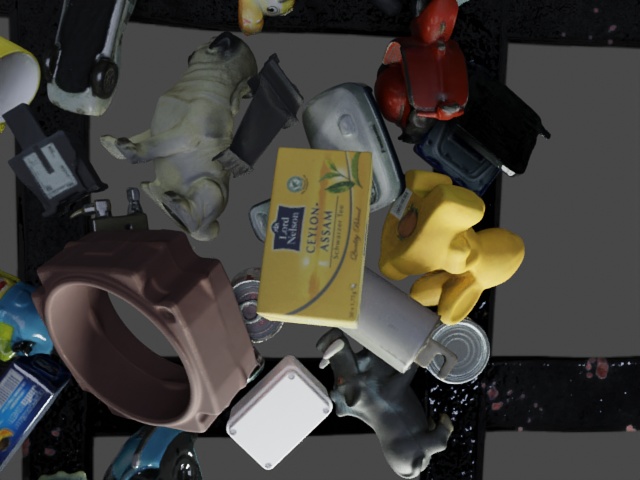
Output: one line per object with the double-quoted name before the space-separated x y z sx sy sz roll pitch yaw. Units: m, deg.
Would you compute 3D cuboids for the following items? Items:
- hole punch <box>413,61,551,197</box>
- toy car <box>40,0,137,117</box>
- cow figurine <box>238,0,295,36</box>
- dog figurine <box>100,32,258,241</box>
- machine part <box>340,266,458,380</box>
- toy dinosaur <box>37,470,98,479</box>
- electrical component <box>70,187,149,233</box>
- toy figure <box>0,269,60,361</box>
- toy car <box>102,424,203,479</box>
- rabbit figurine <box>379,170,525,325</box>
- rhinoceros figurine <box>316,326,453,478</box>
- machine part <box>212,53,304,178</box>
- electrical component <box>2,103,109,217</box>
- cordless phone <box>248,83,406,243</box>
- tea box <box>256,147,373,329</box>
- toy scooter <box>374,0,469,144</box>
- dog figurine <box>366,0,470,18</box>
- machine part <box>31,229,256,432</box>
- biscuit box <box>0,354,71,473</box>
"hole punch" 0.188 -0.124 0.638 0.142 0.092 0.116 36 61 -5
"toy car" -0.252 -0.240 0.597 0.074 0.056 0.201 14 92 0
"cow figurine" -0.051 -0.313 0.603 0.098 0.068 0.167 0 96 -11
"dog figurine" -0.119 -0.115 0.606 0.190 0.121 0.172 -44 132 -17
"machine part" 0.047 0.071 0.613 0.243 0.079 0.079 33 92 15
"toy dinosaur" -0.312 0.385 0.588 0.192 0.131 0.404 9 126 -2
"electrical component" -0.242 -0.005 0.626 0.078 0.045 0.102 -17 100 -32
"toy figure" -0.364 0.081 0.604 0.180 0.082 0.089 27 97 -10
"toy car" -0.197 0.288 0.634 0.103 0.109 0.161 -8 108 19
"rabbit figurine" 0.164 0.016 0.630 0.173 0.122 0.162 15 97 -25
"rhinoceros figurine" 0.070 0.184 0.640 0.112 0.073 0.190 -31 76 -17
"machine part" -0.064 -0.128 0.580 0.139 0.039 0.084 -61 142 -25
"electrical component" -0.307 -0.091 0.608 0.075 0.048 0.119 -33 97 -2
"cordless phone" -0.007 -0.084 0.619 0.184 0.089 0.146 -22 97 2
"tea box" -0.001 -0.002 0.537 0.098 0.068 0.169 3 77 7
"toy scooter" 0.108 -0.160 0.562 0.075 0.183 0.135 -5 68 -9
"dog figurine" 0.124 -0.306 0.541 0.191 0.219 0.108 28 89 -8
"machine part" -0.181 0.093 0.551 0.201 0.087 0.201 0 121 27
"biscuit box" -0.377 0.225 0.624 0.059 0.063 0.202 38 91 -6
